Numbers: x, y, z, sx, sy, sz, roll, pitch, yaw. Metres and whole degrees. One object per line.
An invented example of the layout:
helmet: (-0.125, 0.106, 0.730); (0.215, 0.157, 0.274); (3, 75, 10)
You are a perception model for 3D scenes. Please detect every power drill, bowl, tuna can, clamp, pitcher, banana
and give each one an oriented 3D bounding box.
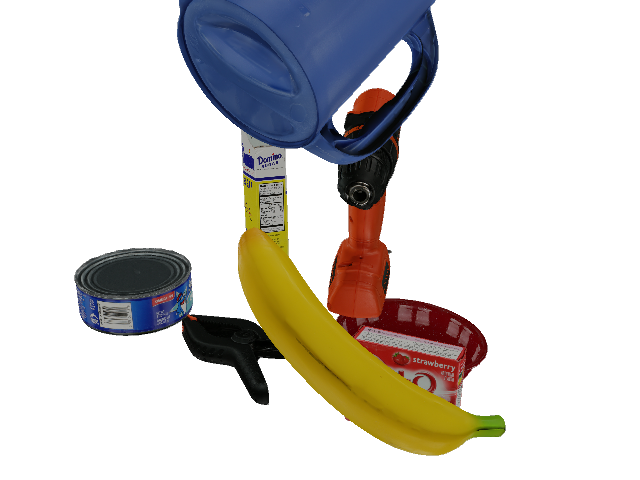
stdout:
power drill: (0.041, -0.025, 0.973); (0.057, 0.188, 0.184); (9, 32, 6)
bowl: (0.092, 0.122, 1.130); (0.162, 0.055, 0.162); (5, 24, -3)
tuna can: (-0.138, 0.037, 0.794); (0.086, 0.034, 0.086); (-2, 23, 1)
clamp: (-0.088, 0.128, 1.229); (0.210, 0.036, 0.164); (13, 21, 29)
pitcher: (0.023, -0.183, 0.812); (0.145, 0.149, 0.242); (26, 58, 31)
banana: (0.012, 0.063, 0.613); (0.198, 0.037, 0.069); (39, 24, 17)

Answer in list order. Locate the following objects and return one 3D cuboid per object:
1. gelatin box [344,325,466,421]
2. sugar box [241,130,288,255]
gelatin box: (0.065, 0.112, 0.830); (0.089, 0.073, 0.030); (11, 22, 18)
sugar box: (-0.070, -0.051, 1.329); (0.048, 0.176, 0.093); (-9, 25, -12)
